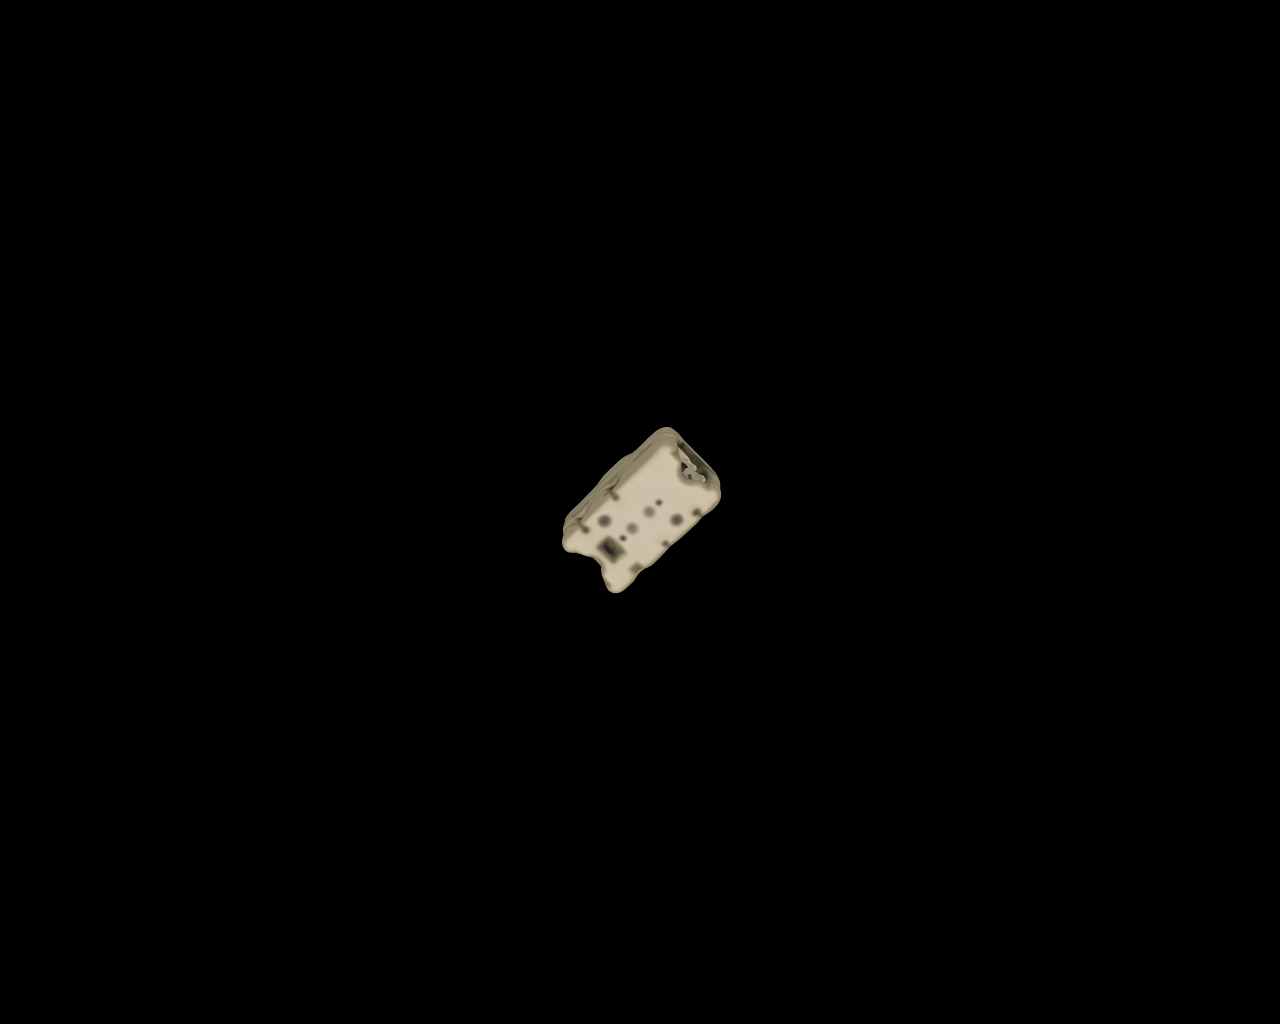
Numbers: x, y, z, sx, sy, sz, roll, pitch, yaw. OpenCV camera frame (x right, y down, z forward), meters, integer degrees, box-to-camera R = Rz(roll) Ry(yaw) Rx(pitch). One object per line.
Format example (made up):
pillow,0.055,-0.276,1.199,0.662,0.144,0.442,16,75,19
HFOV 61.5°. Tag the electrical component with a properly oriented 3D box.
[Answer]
electrical component,0.001,-0.003,0.650,0.089,0.050,0.056,-43,12,11
